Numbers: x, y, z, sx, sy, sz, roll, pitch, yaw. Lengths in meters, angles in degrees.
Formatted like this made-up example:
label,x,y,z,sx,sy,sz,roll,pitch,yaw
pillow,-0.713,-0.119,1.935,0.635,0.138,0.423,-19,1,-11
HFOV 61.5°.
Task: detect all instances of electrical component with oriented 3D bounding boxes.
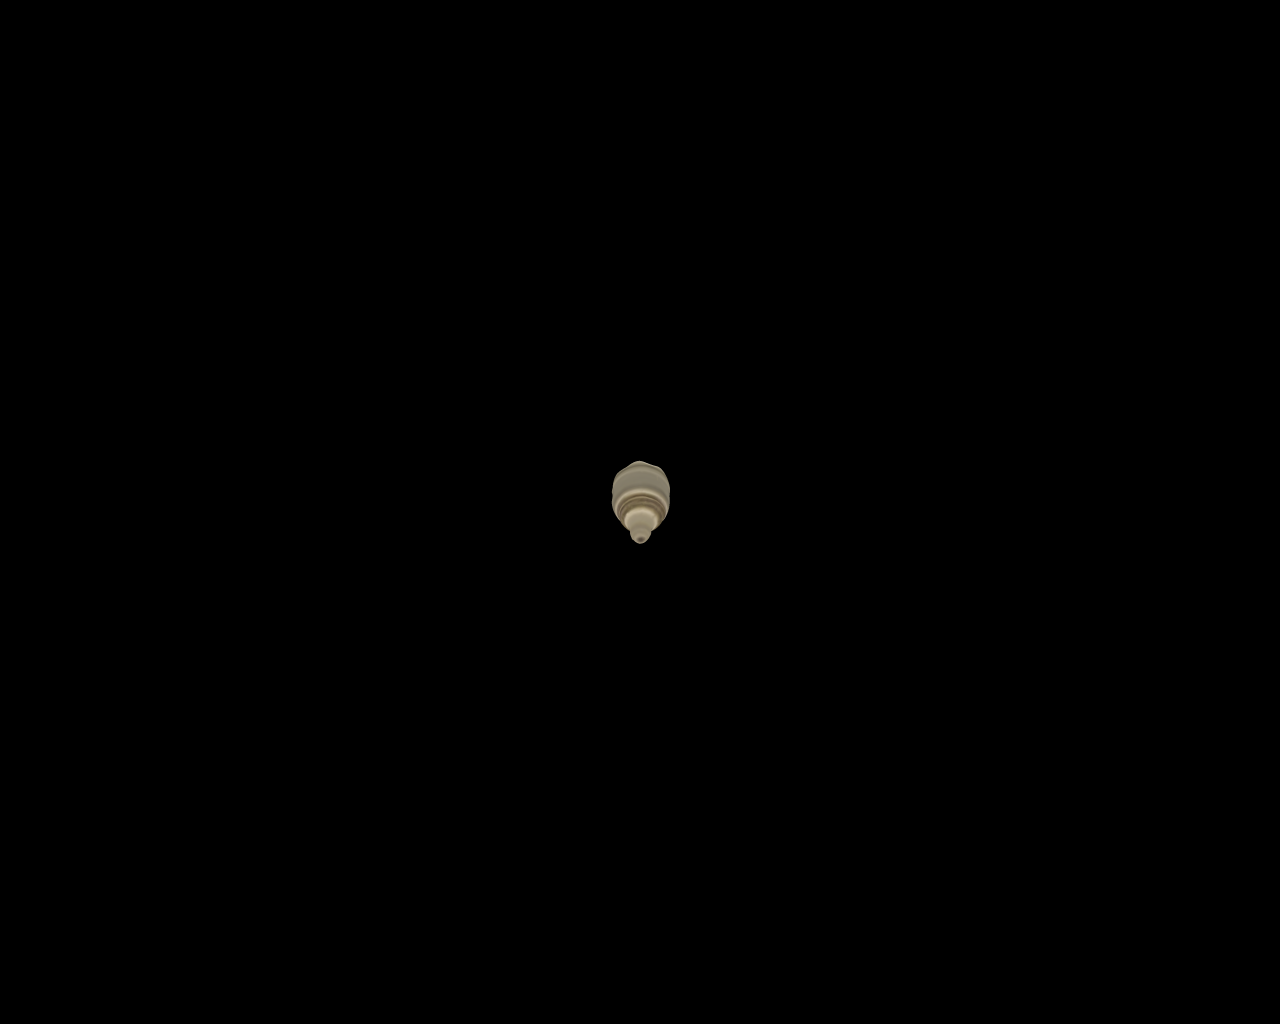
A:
label,x,y,z,sx,sy,sz,roll,pitch,yaw
electrical component,0.001,-0.003,0.650,0.035,0.035,0.061,0,39,0
